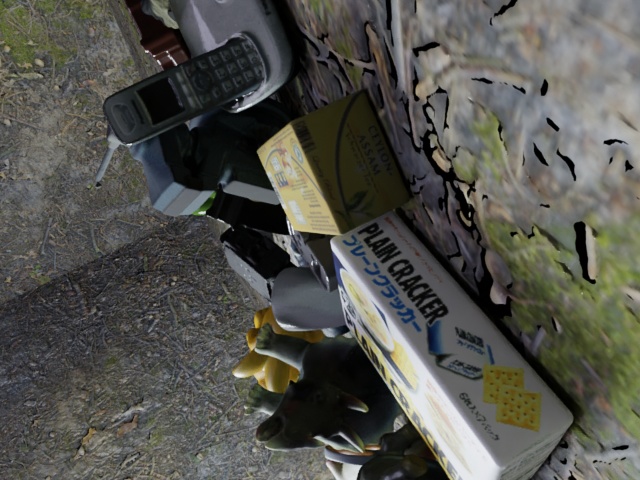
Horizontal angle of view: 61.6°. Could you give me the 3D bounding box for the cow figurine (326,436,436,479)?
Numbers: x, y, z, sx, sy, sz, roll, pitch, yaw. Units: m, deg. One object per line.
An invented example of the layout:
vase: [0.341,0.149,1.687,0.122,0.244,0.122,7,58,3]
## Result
cow figurine: [0.099,0.335,0.775,0.127,0.085,0.195,57,137,20]

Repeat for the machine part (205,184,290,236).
machine part: [-0.087,-0.044,0.770,0.139,0.084,0.039,22,176,-24]

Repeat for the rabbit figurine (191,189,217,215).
rabbit figurine: [-0.138,-0.110,0.822,0.170,0.159,0.121,40,149,24]

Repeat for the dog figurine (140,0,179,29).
dog figurine: [-0.196,-0.347,0.672,0.172,0.121,0.190,55,180,45]

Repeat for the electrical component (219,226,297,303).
electrical component: [-0.091,0.041,0.856,0.134,0.058,0.114,38,162,18]

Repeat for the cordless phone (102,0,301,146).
cordless phone: [-0.125,-0.177,0.495,0.146,0.184,0.089,64,172,-8]

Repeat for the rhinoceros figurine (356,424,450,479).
rhinoceros figurine: [0.127,0.261,0.513,0.190,0.112,0.073,30,-169,-2]

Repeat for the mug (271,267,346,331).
mug: [0.012,0.072,0.671,0.107,0.109,0.080,-2,95,33]

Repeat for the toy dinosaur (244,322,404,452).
toy dinosaur: [0.025,0.208,0.684,0.192,0.131,0.404,12,161,23]

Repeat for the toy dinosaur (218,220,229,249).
toy dinosaur: [-0.172,-0.064,1.106,0.472,0.105,0.198,48,158,36]

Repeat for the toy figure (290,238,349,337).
toy figure: [0.003,0.061,0.767,0.064,0.058,0.154,1,112,69]

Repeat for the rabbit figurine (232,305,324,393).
rabbit figurine: [-0.067,0.153,0.823,0.122,0.162,0.173,29,140,8]

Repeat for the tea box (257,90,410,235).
tea box: [0.003,-0.062,0.484,0.098,0.068,0.170,65,166,-10]

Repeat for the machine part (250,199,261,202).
machine part: [-0.103,-0.137,0.732,0.243,0.079,0.079,58,166,25]

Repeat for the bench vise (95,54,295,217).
bench vise: [-0.120,-0.138,0.597,0.129,0.223,0.240,136,135,-56]

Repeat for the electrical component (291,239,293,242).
electrical component: [-0.001,-0.002,0.690,0.078,0.045,0.102,35,173,-8]

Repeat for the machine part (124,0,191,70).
machine part: [-0.248,-0.333,0.860,0.179,0.056,0.179,-25,-89,-85]
